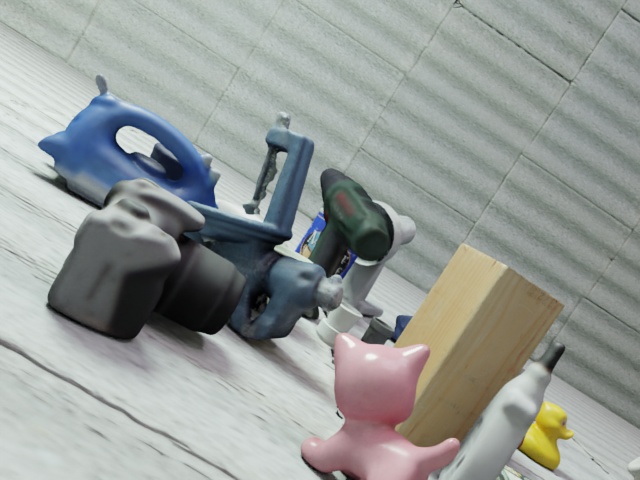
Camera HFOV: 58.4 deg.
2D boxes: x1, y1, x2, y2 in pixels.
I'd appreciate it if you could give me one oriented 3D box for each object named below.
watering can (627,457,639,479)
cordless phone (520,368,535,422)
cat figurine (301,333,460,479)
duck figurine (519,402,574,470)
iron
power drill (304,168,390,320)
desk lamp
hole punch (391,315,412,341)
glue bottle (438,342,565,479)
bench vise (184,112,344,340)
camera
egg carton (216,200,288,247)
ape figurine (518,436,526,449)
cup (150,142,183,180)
[{"bbox_3d":[0.412,0.301,0.604,0.173,0.194,0.101,33,5,-4],"label":"watering can"},{"bbox_3d":[0.382,0.237,1.088,0.148,0.185,0.094,32,5,-7],"label":"cordless phone"},{"bbox_3d":[0.047,0.129,0.415,0.067,0.117,0.127,29,6,-40],"label":"cat figurine"},{"bbox_3d":[0.339,0.289,0.884,0.104,0.086,0.078,34,5,10],"label":"duck figurine"},{"bbox_3d":[-0.222,-0.095,0.762,0.259,0.141,0.118,31,5,-22],"label":"iron"},{"bbox_3d":[0.008,0.003,0.867,0.076,0.208,0.229,30,6,-32],"label":"power drill"},{"bbox_3d":[0.101,0.033,1.130,0.117,0.213,0.204,35,5,27],"label":"desk lamp"},{"bbox_3d":[0.194,0.174,1.061,0.109,0.091,0.100,30,6,-33],"label":"hole punch"},{"bbox_3d":[0.168,0.164,0.516,0.037,0.173,0.078,34,5,13],"label":"glue bottle"},{"bbox_3d":[-0.048,-0.015,0.626,0.207,0.219,0.121,33,5,2],"label":"bench vise"},{"bbox_3d":[-0.127,0.020,0.474,0.137,0.101,0.143,32,5,-15],"label":"camera"},{"bbox_3d":[-0.125,-0.006,0.928,0.150,0.069,0.107,35,5,23],"label":"egg carton"},{"bbox_3d":[0.246,0.237,0.773,0.077,0.092,0.076,37,6,38],"label":"ape figurine"},{"bbox_3d":[-0.228,-0.085,0.898,0.118,0.095,0.091,28,7,-43],"label":"cup"}]
